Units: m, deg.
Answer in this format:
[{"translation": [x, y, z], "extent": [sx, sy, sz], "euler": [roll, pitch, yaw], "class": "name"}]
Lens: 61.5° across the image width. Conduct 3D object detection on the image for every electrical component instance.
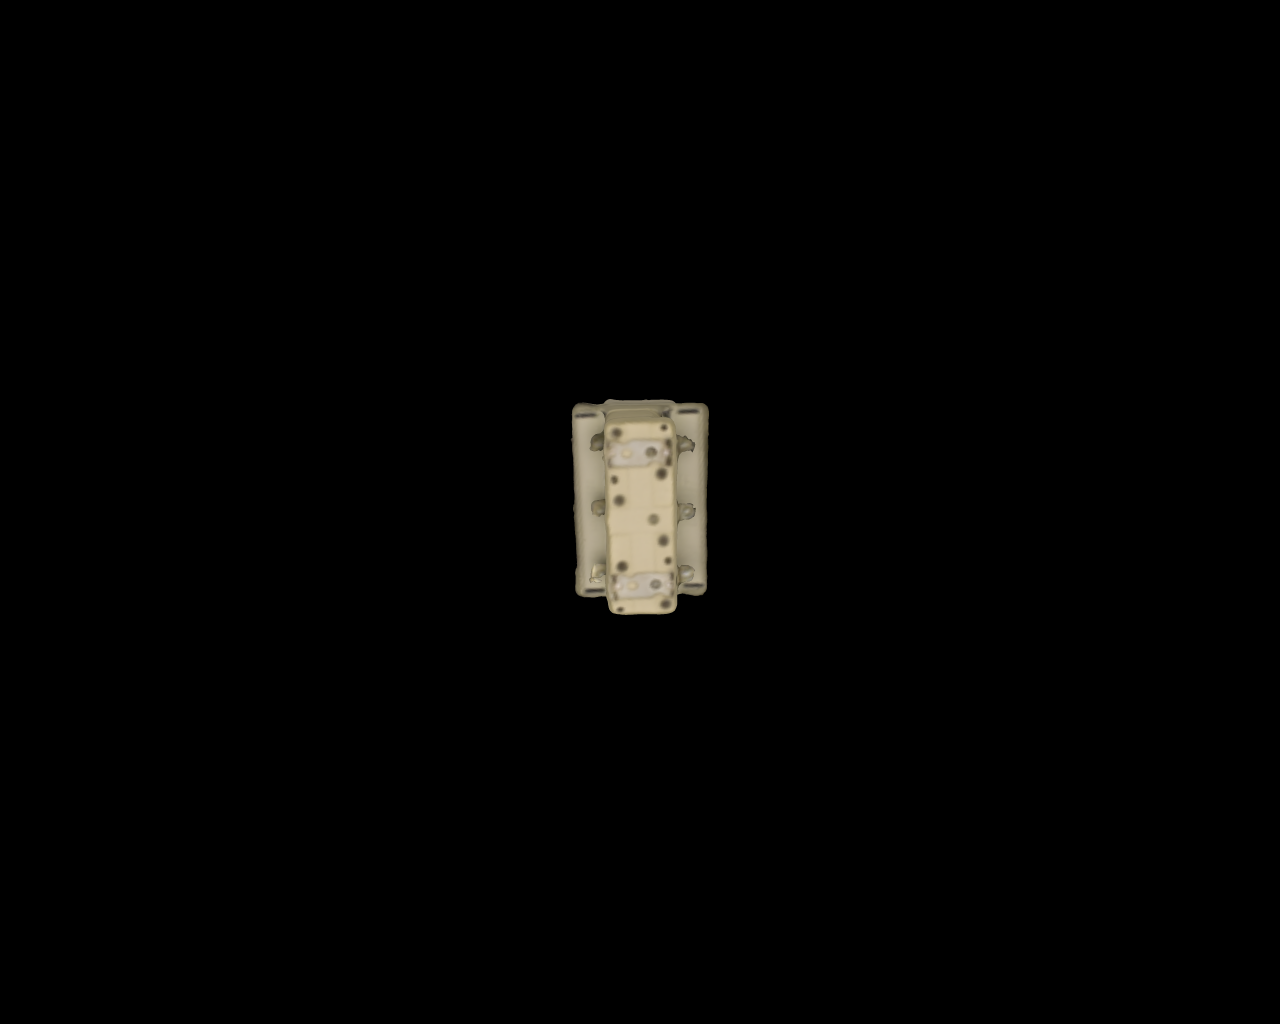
[{"translation": [0.001, -0.003, 0.650], "extent": [0.079, 0.121, 0.063], "euler": [0, 16, 0], "class": "electrical component"}]
